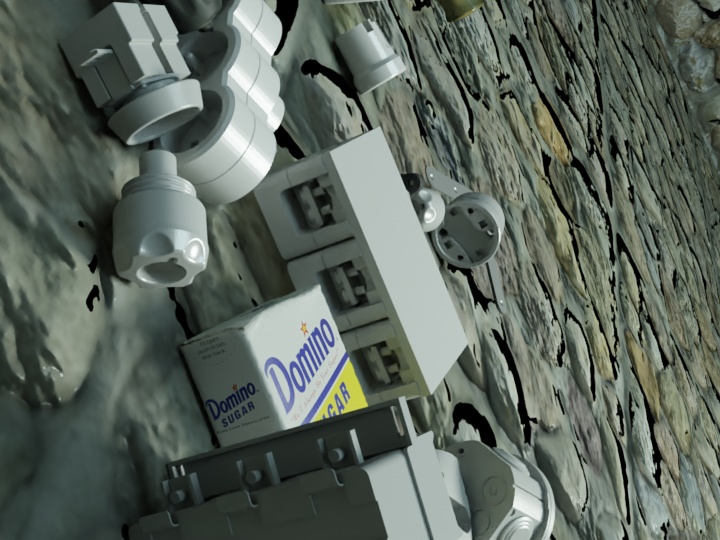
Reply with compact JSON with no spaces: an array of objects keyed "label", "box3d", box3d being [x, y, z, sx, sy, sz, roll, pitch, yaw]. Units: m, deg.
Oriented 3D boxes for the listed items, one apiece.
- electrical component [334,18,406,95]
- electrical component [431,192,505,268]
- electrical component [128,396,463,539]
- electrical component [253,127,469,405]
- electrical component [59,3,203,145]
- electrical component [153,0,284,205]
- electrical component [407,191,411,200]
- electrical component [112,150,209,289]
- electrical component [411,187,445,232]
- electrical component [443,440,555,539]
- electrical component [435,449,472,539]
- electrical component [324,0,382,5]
[{"label":"electrical component","box3d":[0.007,-0.161,0.810,0.046,0.040,0.040,60,26,-8]},{"label":"electrical component","box3d":[0.090,-0.034,0.874,0.055,0.055,0.047,66,21,-10]},{"label":"electrical component","box3d":[-0.029,0.107,0.442,0.063,0.121,0.078,-6,78,-62]},{"label":"electrical component","box3d":[0.000,0.000,0.651,0.150,0.062,0.089,67,25,-8]},{"label":"electrical component","box3d":[-0.107,-0.094,0.519,0.055,0.048,0.066,63,25,0]},{"label":"electrical component","box3d":[-0.066,-0.092,0.591,0.074,0.052,0.138,44,36,-45]},{"label":"electrical component","box3d":[0.016,-0.027,0.724,0.045,0.045,0.055,22,52,-59]},{"label":"electrical component","box3d":[-0.093,-0.026,0.499,0.043,0.043,0.062,34,42,-53]},{"label":"electrical component","box3d":[0.049,-0.046,0.819,0.061,0.035,0.035,-5,77,-67]},{"label":"electrical component","box3d":[0.079,0.151,0.687,0.051,0.080,0.080,35,42,-44]},{"label":"electrical component","box3d":[0.031,0.143,0.634,0.079,0.043,0.077,43,37,-46]},{"label":"electrical component","box3d":[0.005,-0.248,0.833,0.083,0.047,0.075,-40,127,-64]}]
